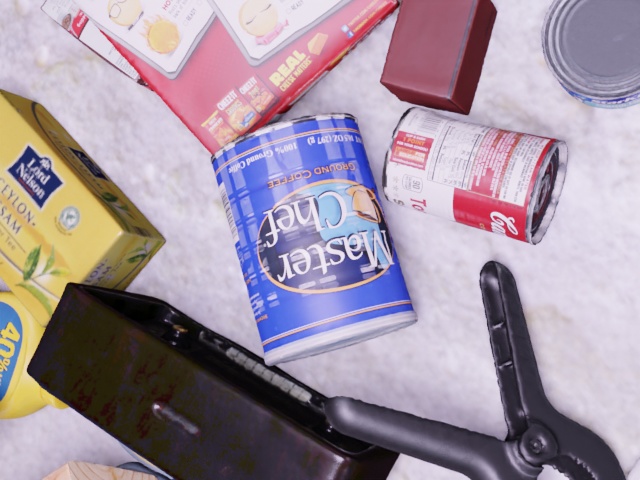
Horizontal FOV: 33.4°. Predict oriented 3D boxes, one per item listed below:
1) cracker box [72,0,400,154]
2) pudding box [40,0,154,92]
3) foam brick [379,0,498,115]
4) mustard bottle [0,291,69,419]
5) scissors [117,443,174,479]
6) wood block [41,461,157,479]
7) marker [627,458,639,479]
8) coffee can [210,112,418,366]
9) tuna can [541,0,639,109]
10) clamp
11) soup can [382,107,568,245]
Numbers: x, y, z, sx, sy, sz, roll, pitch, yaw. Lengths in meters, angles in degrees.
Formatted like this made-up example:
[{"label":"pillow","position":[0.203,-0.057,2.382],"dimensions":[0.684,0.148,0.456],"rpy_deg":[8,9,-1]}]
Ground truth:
[{"label":"cracker box","position":[-0.075,-0.186,0.734],"dimensions":[0.164,0.072,0.213],"rpy_deg":[-41,93,12]},{"label":"pudding box","position":[-0.146,-0.180,0.814],"dimensions":[0.113,0.039,0.090],"rpy_deg":[37,96,18]},{"label":"foam brick","position":[0.080,-0.129,0.711],"dimensions":[0.051,0.053,0.078],"rpy_deg":[15,88,22]},{"label":"mustard bottle","position":[-0.247,0.083,0.812],"dimensions":[0.192,0.058,0.096],"rpy_deg":[20,93,22]},{"label":"scissors","position":[-0.079,0.192,0.756],"dimensions":[0.202,0.016,0.096],"rpy_deg":[36,99,22]},{"label":"wood block","position":[-0.207,0.243,0.741],"dimensions":[0.206,0.090,0.091],"rpy_deg":[-33,58,20]},{"label":"marker","position":[0.225,0.098,0.645],"dimensions":[0.020,0.020,0.121],"rpy_deg":[32,96,22]},{"label":"coffee can","position":[-0.005,0.001,0.697],"dimensions":[0.103,0.102,0.140],"rpy_deg":[-19,81,18]},{"label":"tuna can","position":[0.186,-0.127,0.679],"dimensions":[0.086,0.033,0.086],"rpy_deg":[-3,83,21]},{"label":"clamp","position":[0.125,0.120,0.651],"dimensions":[0.210,0.036,0.164],"rpy_deg":[43,60,4]},{"label":"soup can","position":[0.099,-0.043,0.685],"dimensions":[0.102,0.068,0.068],"rpy_deg":[17,90,23]}]
